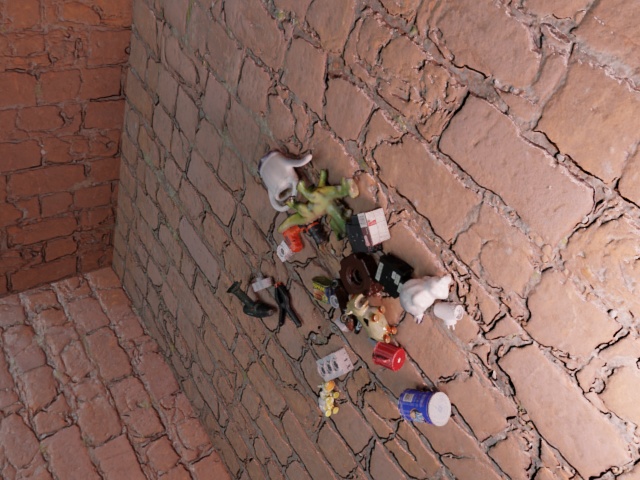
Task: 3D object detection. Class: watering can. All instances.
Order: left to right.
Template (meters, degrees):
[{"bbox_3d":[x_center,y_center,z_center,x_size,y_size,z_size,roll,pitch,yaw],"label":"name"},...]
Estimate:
[{"bbox_3d":[-0.137,-0.263,1.970,0.105,0.227,0.340,-17,-29,-37],"label":"watering can"}]

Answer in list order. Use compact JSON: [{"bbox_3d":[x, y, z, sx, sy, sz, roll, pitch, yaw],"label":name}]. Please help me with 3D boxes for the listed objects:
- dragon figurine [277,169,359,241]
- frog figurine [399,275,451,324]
[{"bbox_3d":[0.006,-0.093,1.852,0.123,0.245,0.402,-23,-26,-48],"label":"dragon figurine"},{"bbox_3d":[0.315,0.155,1.550,0.123,0.156,0.140,39,45,11],"label":"frog figurine"}]
